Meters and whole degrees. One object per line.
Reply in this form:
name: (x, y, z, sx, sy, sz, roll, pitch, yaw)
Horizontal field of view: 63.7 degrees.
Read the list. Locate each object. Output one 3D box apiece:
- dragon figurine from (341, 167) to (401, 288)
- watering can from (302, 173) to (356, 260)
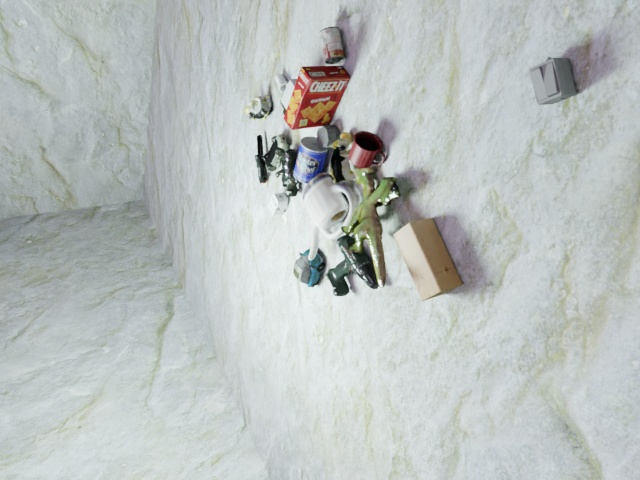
dragon figurine: (0.170, -0.078, 1.544, 0.122, 0.237, 0.420, 5, 37, -22)
watering can: (0.006, -0.092, 1.834, 0.104, 0.228, 0.341, -8, -29, -41)
